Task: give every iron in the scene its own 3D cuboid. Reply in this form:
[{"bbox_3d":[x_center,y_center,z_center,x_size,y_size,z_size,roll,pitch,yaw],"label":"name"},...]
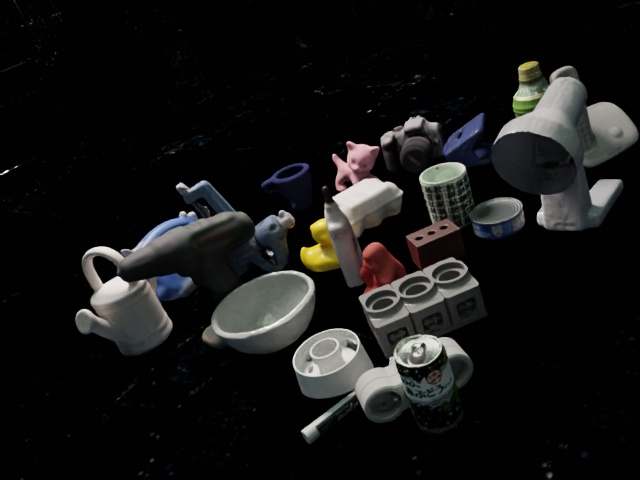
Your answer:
[{"bbox_3d":[-0.293,0.018,1.171,0.118,0.142,0.259,-3,31,34],"label":"iron"}]

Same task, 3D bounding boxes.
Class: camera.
[{"bbox_3d":[0.202,-0.209,1.284,0.142,0.101,0.137,-10,28,23],"label":"camera"}]

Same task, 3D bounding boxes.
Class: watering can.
[{"bbox_3d":[-0.343,0.101,0.986,0.101,0.194,0.172,-18,26,7],"label":"watering can"}]

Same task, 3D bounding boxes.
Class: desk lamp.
[{"bbox_3d":[0.357,-0.119,0.857,0.117,0.214,0.204,6,37,44],"label":"desk lamp"}]

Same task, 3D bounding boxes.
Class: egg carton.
[{"bbox_3d":[0.085,-0.065,1.128,0.150,0.069,0.107,-31,27,-20],"label":"egg carton"}]

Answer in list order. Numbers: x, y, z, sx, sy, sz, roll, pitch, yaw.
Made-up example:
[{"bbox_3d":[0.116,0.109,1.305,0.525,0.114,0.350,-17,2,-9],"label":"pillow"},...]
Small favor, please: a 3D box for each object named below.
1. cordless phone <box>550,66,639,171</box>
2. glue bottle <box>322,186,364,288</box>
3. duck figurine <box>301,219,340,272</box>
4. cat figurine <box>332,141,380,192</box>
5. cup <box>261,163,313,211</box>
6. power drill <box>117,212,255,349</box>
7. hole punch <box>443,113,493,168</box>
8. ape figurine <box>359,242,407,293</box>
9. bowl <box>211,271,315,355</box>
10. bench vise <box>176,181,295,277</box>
[{"bbox_3d":[0.475,-0.228,1.011,0.148,0.185,0.094,-29,27,-15],"label":"cordless phone"},{"bbox_3d":[0.035,-0.011,0.938,0.037,0.173,0.078,-17,26,10],"label":"glue bottle"},{"bbox_3d":[0.009,0.004,1.032,0.104,0.086,0.077,-16,26,11],"label":"duck figurine"},{"bbox_3d":[0.079,-0.172,1.285,0.127,0.118,0.067,6,37,44],"label":"cat figurine"},{"bbox_3d":[-0.066,-0.111,1.303,0.117,0.095,0.091,-19,26,5],"label":"cup"},{"bbox_3d":[-0.183,0.065,0.917,0.075,0.209,0.230,8,38,46],"label":"power drill"},{"bbox_3d":[0.309,-0.207,1.208,0.100,0.091,0.109,-9,28,24],"label":"hole punch"},{"bbox_3d":[0.092,0.045,0.881,0.076,0.092,0.077,-22,26,0],"label":"ape figurine"},{"bbox_3d":[-0.077,0.123,0.878,0.167,0.075,0.167,-17,26,9],"label":"bowl"},{"bbox_3d":[-0.162,-0.031,1.075,0.207,0.220,0.121,-26,26,-10],"label":"bench vise"}]
